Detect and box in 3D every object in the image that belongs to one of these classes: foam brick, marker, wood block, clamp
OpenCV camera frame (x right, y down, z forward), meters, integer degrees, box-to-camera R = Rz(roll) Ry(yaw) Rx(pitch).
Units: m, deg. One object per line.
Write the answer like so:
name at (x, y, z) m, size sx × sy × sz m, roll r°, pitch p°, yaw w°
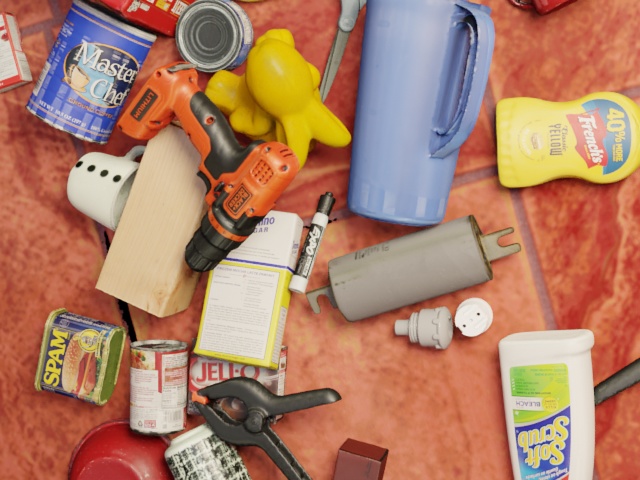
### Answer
foam brick at (0.043, 0.274, 1.213) m, size 0.053 × 0.051 × 0.078 m, roll 14°, pitch 97°, yaw 12°
marker at (-0.008, 0.001, 1.207) m, size 0.020 × 0.020 × 0.121 m, roll 16°, pitch 77°, yaw 12°
wood block at (-0.169, -0.026, 1.229) m, size 0.091 × 0.090 × 0.206 m, roll 23°, pitch 99°, yaw 12°
clamp at (0.387, 0.114, 1.126) m, size 0.165 × 0.036 × 0.210 m, roll 14°, pitch 98°, yaw 14°
clamp at (-0.064, 0.212, 1.200) m, size 0.172 × 0.039 × 0.120 m, roll 9°, pitch 89°, yaw 19°

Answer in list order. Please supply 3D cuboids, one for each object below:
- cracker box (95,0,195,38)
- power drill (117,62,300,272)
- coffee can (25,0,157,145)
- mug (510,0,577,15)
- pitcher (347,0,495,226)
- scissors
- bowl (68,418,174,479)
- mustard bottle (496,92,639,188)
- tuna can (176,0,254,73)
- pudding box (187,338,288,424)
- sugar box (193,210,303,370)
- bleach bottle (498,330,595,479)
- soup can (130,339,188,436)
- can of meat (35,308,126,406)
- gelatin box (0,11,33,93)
cracker box at (-0.262, -0.314, 1.198) m, size 0.214 × 0.164 × 0.072 m, roll 30°, pitch 97°, yaw 10°
power drill at (-0.129, -0.080, 1.128) m, size 0.188 × 0.057 × 0.185 m, roll 48°, pitch 120°, yaw 9°
coffee can at (-0.265, -0.196, 1.236) m, size 0.103 × 0.102 × 0.140 m, roll 29°, pitch 99°, yaw 11°
mug at (0.241, -0.284, 1.119) m, size 0.117 × 0.093 × 0.081 m, roll -24°, pitch 93°, yaw 44°
pitcher at (0.103, -0.139, 1.130) m, size 0.145 × 0.149 × 0.243 m, roll 10°, pitch 99°, yaw 11°
scissors at (0.017, -0.260, 1.191) m, size 0.096 × 0.016 × 0.202 m, roll 30°, pitch 101°, yaw -18°
bowl at (-0.241, 0.300, 1.284) m, size 0.162 × 0.055 × 0.162 m, roll 1°, pitch 94°, yaw 14°
mustard bottle at (0.284, -0.107, 1.127) m, size 0.192 × 0.058 × 0.096 m, roll -2°, pitch 92°, yaw 14°
tuna can at (-0.122, -0.235, 1.228) m, size 0.086 × 0.033 × 0.086 m, roll 3°, pitch 101°, yaw 17°
pudding box at (-0.097, 0.162, 1.247) m, size 0.113 × 0.039 × 0.090 m, roll 4°, pitch 93°, yaw 13°
sugar box at (-0.080, 0.053, 1.215) m, size 0.093 × 0.048 × 0.176 m, roll 9°, pitch 78°, yaw 13°
bleach bottle at (0.255, 0.226, 1.148) m, size 0.103 × 0.068 × 0.251 m, roll -6°, pitch 93°, yaw 30°
soup can at (-0.190, 0.172, 1.256) m, size 0.068 × 0.068 × 0.102 m, roll 2°, pitch 94°, yaw 14°
can of meat at (-0.287, 0.142, 1.286) m, size 0.084 × 0.057 × 0.102 m, roll 14°, pitch 97°, yaw 10°
gelatin box at (-0.399, -0.226, 1.306) m, size 0.073 × 0.030 × 0.089 m, roll -16°, pitch 89°, yaw 16°
